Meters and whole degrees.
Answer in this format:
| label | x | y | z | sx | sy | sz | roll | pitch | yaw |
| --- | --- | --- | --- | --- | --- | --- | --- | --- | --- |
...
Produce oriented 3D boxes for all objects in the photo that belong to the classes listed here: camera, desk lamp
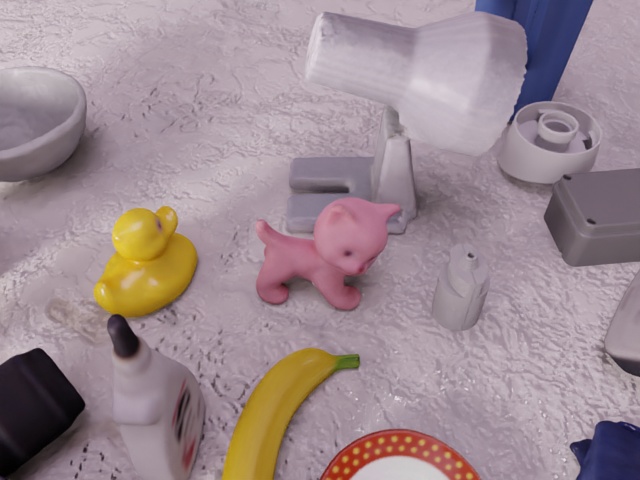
| label | x | y | z | sx | sy | sz | roll | pitch | yaw |
| --- | --- | --- | --- | --- | --- | --- | --- | --- | --- |
| camera | -0.233 | 0.144 | 0.395 | 0.142 | 0.101 | 0.137 | 36 | 59 | 27 |
| desk lamp | 0.065 | -0.107 | 0.530 | 0.203 | 0.214 | 0.118 | 0 | 49 | 1 |

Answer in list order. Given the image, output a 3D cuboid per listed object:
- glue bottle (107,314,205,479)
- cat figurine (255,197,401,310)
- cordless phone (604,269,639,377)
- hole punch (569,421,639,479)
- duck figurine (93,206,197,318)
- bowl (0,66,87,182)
| label | x | y | z | sx | sy | sz | roll | pitch | yaw |
| --- | --- | --- | --- | --- | --- | --- | --- | --- | --- |
| glue bottle | -0.112 | 0.103 | 0.381 | 0.037 | 0.173 | 0.078 | 0 | 49 | 2 |
| cat figurine | 0.005 | 0.002 | 0.501 | 0.127 | 0.118 | 0.067 | 3 | 49 | 4 |
| cordless phone | 0.303 | 0.024 | 0.433 | 0.094 | 0.185 | 0.148 | 28 | 55 | 23 |
| hole punch | 0.221 | 0.171 | 0.370 | 0.108 | 0.091 | 0.101 | 22 | 53 | 19 |
| duck figurine | -0.163 | 0.012 | 0.517 | 0.077 | 0.086 | 0.105 | 29 | 56 | 24 |
| bowl | -0.337 | -0.118 | 0.639 | 0.167 | 0.075 | 0.167 | 0 | 49 | 1 |
